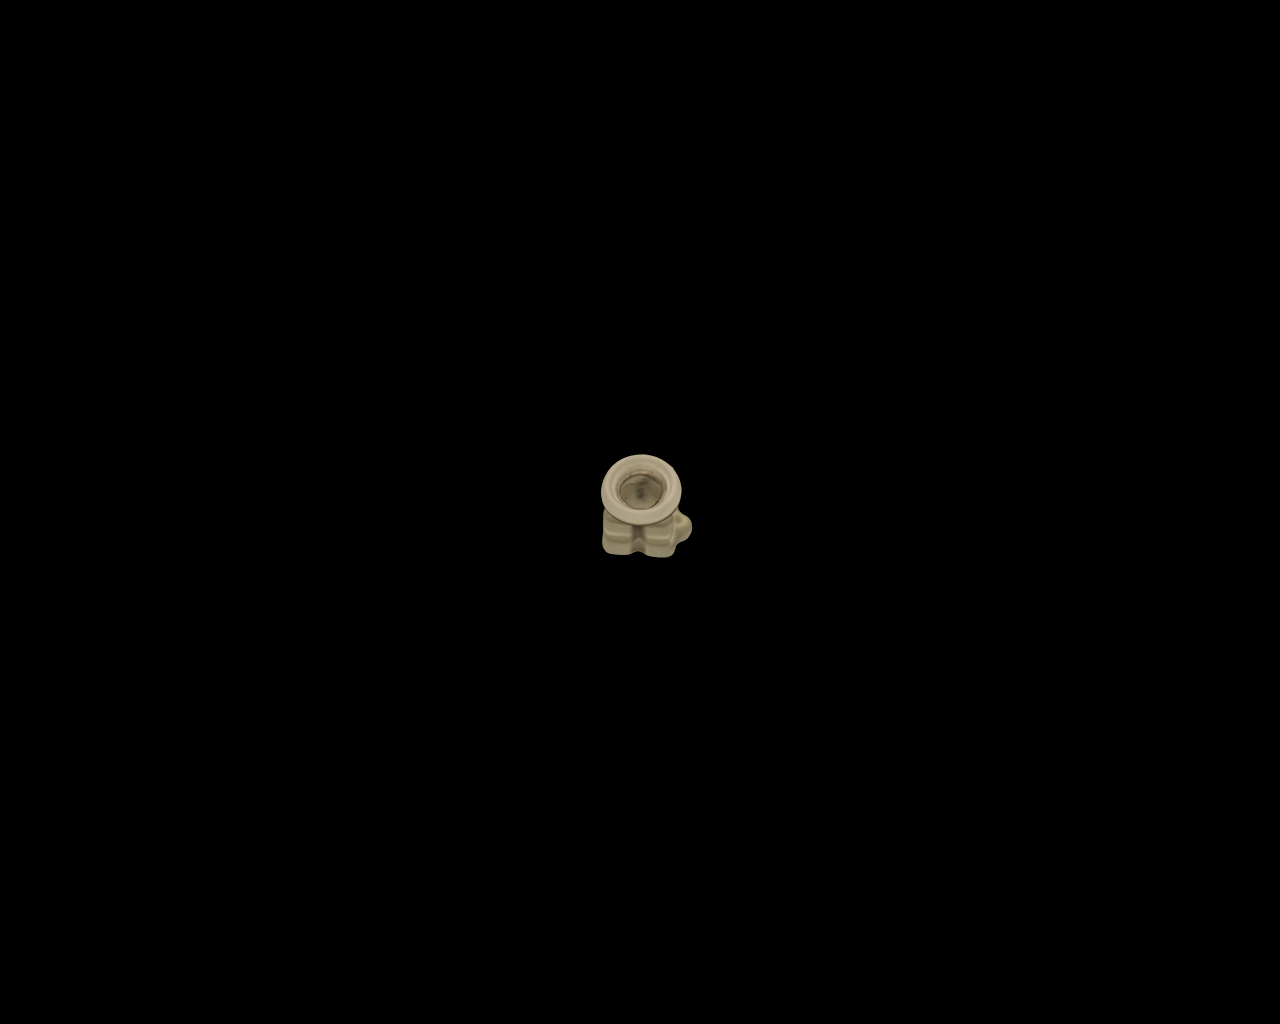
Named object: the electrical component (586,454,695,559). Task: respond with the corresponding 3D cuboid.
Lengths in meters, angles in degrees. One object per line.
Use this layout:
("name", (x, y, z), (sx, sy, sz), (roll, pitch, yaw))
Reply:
("electrical component", (0.001, -0.003, 0.650), (0.066, 0.048, 0.055), (3, -34, 2))
